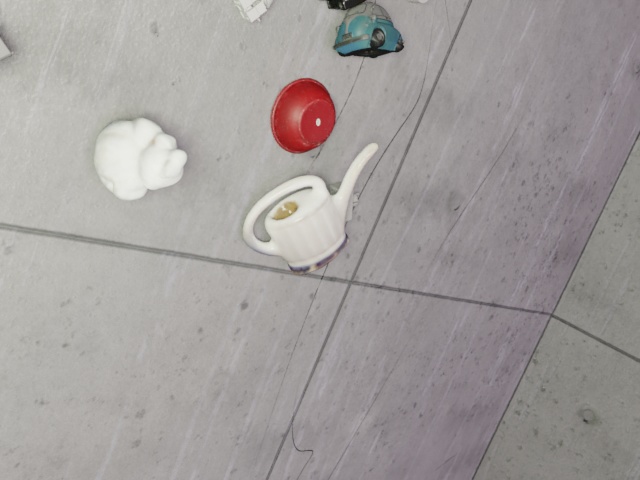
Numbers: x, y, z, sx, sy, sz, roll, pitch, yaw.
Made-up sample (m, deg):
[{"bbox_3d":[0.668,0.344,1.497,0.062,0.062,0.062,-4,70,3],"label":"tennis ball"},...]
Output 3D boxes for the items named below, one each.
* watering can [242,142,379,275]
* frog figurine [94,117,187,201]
[{"bbox_3d":[0.003,-0.057,1.129,0.348,0.220,0.106,-29,38,-4],"label":"watering can"},{"bbox_3d":[-0.290,-0.125,0.829,0.121,0.137,0.161,23,6,-42],"label":"frog figurine"}]
